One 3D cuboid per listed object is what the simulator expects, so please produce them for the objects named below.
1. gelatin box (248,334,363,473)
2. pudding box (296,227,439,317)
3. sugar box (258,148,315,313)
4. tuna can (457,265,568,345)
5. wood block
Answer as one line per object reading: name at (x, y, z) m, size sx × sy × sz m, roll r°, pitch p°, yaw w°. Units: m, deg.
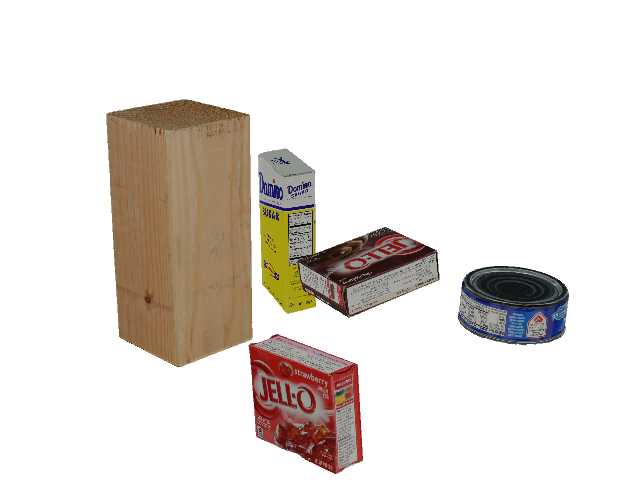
gelatin box at (-0.012, 0.112, 0.744) m, size 0.030 × 0.073 × 0.089 m, roll -17°, pitch 21°, yaw -40°
pudding box at (0.048, 0.029, 1.058) m, size 0.113 × 0.039 × 0.090 m, roll -23°, pitch 25°, yaw -24°
sugar box at (-0.040, -0.012, 1.275) m, size 0.048 × 0.176 × 0.093 m, roll -12°, pitch 25°, yaw -20°
tuna can at (0.154, 0.050, 0.853) m, size 0.086 × 0.034 × 0.086 m, roll 2°, pitch 20°, yaw -1°
wood block at (-0.121, -0.010, 0.927) m, size 0.091 × 0.206 × 0.090 m, roll 19°, pitch 26°, yaw 41°
